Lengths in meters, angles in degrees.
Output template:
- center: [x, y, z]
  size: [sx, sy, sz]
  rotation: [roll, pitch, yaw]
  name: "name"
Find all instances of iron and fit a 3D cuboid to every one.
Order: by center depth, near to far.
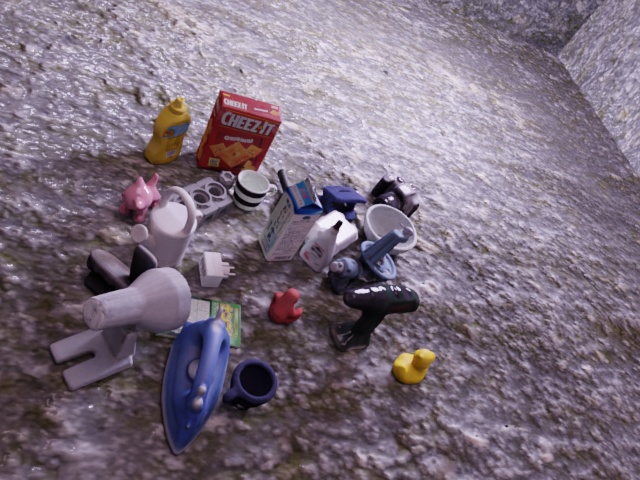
- center: [-0.224, 0.254, 1.072]
  size: [0.119, 0.141, 0.258]
  rotation: [19, 45, -17]
  name: "iron"

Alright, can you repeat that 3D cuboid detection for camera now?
- center: [0.216, -0.132, 1.725]
  size: [0.137, 0.100, 0.143]
  rotation: [-22, 66, -43]
  name: "camera"

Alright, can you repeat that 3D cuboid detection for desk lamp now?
- center: [-0.353, 0.152, 1.027]
  size: [0.204, 0.213, 0.117]
  rotation: [-20, 65, -42]
  name: "desk lamp"

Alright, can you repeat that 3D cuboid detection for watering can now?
- center: [-0.320, -0.030, 1.224]
  size: [0.101, 0.194, 0.173]
  rotation: [33, 43, -3]
  name: "watering can"

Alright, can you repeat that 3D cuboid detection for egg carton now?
- center: [0.030, -0.014, 1.525]
  size: [0.107, 0.069, 0.151]
  rotation: [45, 43, 10]
  name: "egg carton"

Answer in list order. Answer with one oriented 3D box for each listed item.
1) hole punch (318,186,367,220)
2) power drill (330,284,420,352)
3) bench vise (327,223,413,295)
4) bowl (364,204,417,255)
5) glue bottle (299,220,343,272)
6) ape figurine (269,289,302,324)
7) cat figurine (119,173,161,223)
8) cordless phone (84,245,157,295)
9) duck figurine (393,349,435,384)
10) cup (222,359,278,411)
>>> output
- center: [0.062, -0.118, 1.622]
  size: [0.109, 0.091, 0.101]
  rotation: [-2, 54, -34]
  name: "hole punch"
- center: [0.110, 0.171, 1.308]
  size: [0.230, 0.208, 0.075]
  rotation: [-4, 55, -35]
  name: "power drill"
- center: [0.132, 0.053, 1.419]
  size: [0.208, 0.219, 0.121]
  rotation: [-26, 69, -44]
  name: "bench vise"
- center: [0.187, -0.017, 1.623]
  size: [0.168, 0.074, 0.167]
  rotation: [18, 45, -19]
  name: "bowl"
- center: [0.013, 0.005, 1.421]
  size: [0.078, 0.173, 0.037]
  rotation: [41, 43, 7]
  name: "glue bottle"
- center: [-0.074, 0.145, 1.301]
  size: [0.076, 0.092, 0.077]
  rotation: [-22, 66, -43]
  name: "ape figurine"
- center: [-0.401, -0.103, 1.293]
  size: [0.067, 0.117, 0.128]
  rotation: [32, 43, -4]
  name: "cat figurine"
- center: [-0.380, 0.049, 1.123]
  size: [0.147, 0.185, 0.094]
  rotation: [39, 43, 4]
  name: "cordless phone"
- center: [0.230, 0.294, 1.367]
  size: [0.105, 0.086, 0.077]
  rotation: [-8, 57, -37]
  name: "duck figurine"
- center: [-0.149, 0.298, 1.115]
  size: [0.118, 0.095, 0.091]
  rotation: [-22, 67, -43]
  name: "cup"
